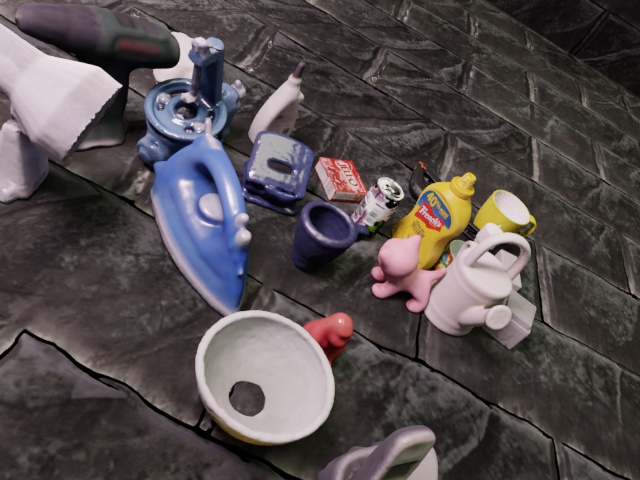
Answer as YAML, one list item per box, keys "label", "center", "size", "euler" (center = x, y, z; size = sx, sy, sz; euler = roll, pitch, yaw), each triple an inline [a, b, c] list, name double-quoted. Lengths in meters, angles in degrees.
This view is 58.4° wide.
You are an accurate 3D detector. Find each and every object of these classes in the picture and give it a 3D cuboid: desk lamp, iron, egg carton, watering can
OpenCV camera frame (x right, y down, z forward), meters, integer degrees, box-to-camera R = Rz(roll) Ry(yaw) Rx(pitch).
- label: "desk lamp"
  center: [-0.358, -0.147, 0.680]
  size: [0.203, 0.213, 0.118]
  euler: [25, 41, -11]
- label: "iron"
  center: [-0.138, -0.036, 0.776]
  size: [0.119, 0.141, 0.258]
  euler: [-4, 53, -37]
- label: "egg carton"
  center: [-0.240, -0.311, 1.034]
  size: [0.107, 0.069, 0.150]
  euler: [17, 43, -20]
- label: "watering can"
  center: [0.255, 0.066, 0.899]
  size: [0.101, 0.194, 0.172]
  euler: [1, 50, -33]

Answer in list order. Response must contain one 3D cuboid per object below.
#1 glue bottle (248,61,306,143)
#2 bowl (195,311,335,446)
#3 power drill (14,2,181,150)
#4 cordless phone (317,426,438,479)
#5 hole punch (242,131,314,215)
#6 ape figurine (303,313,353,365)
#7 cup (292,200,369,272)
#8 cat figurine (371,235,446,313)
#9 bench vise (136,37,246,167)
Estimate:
- label: "glue bottle"
  center: [-0.063, -0.238, 1.001]
  size: [0.078, 0.173, 0.037]
  euler: [-14, 59, -42]
- label: "bowl"
  center: [-0.071, 0.170, 0.669]
  size: [0.168, 0.074, 0.167]
  euler: [19, 42, -18]
- label: "power drill"
  center: [-0.311, -0.228, 0.796]
  size: [0.230, 0.208, 0.075]
  euler: [-22, 64, -45]
- label: "cordless phone"
  center: [0.089, 0.250, 0.612]
  size: [0.148, 0.185, 0.094]
  euler: [-1, 51, -35]
- label: "hole punch"
  center: [-0.068, -0.110, 0.935]
  size: [0.109, 0.091, 0.101]
  euler: [18, 42, -18]
- label: "ape figurine"
  center: [0.012, 0.130, 0.751]
  size: [0.078, 0.092, 0.076]
  euler: [-6, 54, -38]
- label: "cup"
  center: [0.008, 0.003, 0.871]
  size: [0.118, 0.095, 0.091]
  euler: [6, 47, -29]
- label: "cat figurine"
  center: [0.137, 0.044, 0.900]
  size: [0.128, 0.117, 0.067]
  euler: [21, 42, -15]
- label: "bench vise"
  center: [-0.184, -0.229, 0.874]
  size: [0.121, 0.219, 0.207]
  euler: [28, 40, -7]
